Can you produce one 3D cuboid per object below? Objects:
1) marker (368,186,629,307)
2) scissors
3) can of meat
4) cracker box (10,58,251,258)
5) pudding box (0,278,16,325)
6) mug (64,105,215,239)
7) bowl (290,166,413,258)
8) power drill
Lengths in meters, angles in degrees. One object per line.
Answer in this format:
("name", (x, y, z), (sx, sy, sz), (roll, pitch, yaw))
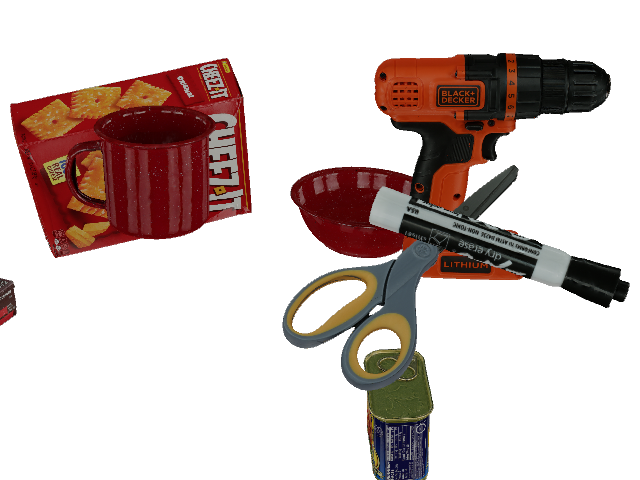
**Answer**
("marker", (0.082, 0.003, 0.490), (0.121, 0.020, 0.020), (20, 4, 11))
("scissors", (0.072, 0.027, 0.706), (0.201, 0.096, 0.016), (-27, -28, -11))
("can of meat", (0.071, 0.164, 0.991), (0.057, 0.084, 0.102), (-3, 31, -1))
("cracker box", (-0.180, -0.077, 1.056), (0.213, 0.072, 0.164), (-13, -40, -11))
("pudding box", (-0.331, 0.057, 0.907), (0.114, 0.039, 0.090), (9, 26, 19))
("mug", (-0.140, -0.052, 0.834), (0.117, 0.081, 0.093), (-4, 26, -12))
("bowl", (0.047, -0.025, 1.150), (0.162, 0.055, 0.162), (3, 26, -2))
("power drill", (0.137, -0.061, 0.873), (0.184, 0.188, 0.057), (2, 24, 7))
